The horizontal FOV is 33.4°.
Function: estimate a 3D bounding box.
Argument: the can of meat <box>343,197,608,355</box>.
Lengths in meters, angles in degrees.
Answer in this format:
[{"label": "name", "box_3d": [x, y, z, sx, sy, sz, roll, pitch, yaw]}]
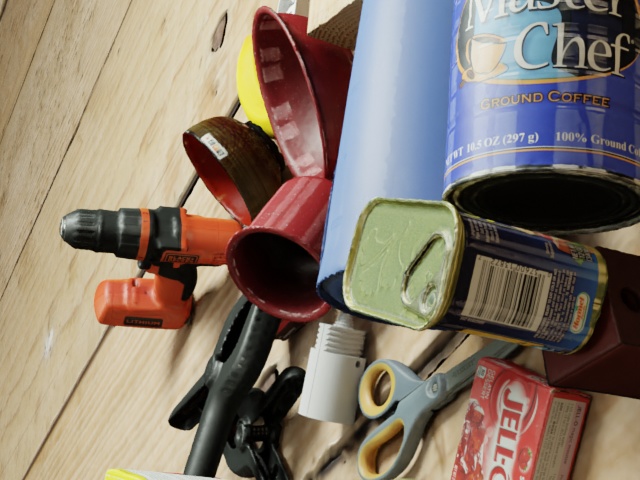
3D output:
[{"label": "can of meat", "box_3d": [0.071, 0.018, 0.502, 0.102, 0.083, 0.057, 9, 86, 68]}]

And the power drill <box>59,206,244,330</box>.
[{"label": "power drill", "box_3d": [-0.184, 0.029, 1.104, 0.188, 0.184, 0.057, 124, 148, -56]}]

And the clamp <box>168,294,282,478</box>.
[{"label": "clamp", "box_3d": [-0.078, 0.123, 0.887, 0.210, 0.036, 0.164, -61, 19, 21]}]

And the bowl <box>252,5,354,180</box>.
[{"label": "bowl", "box_3d": [-0.003, -0.120, 0.881, 0.162, 0.055, 0.162, 161, 90, -76]}]

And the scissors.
[{"label": "scissors", "box_3d": [0.073, 0.089, 0.723, 0.202, 0.016, 0.096, -58, 32, 36]}]

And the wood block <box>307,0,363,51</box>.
[{"label": "wood block", "box_3d": [0.057, -0.253, 0.820, 0.090, 0.090, 0.206, -20, 61, 60]}]

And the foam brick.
[{"label": "foam brick", "box_3d": [0.151, 0.042, 0.513, 0.051, 0.078, 0.053, -48, 39, 49]}]

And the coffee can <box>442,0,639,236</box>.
[{"label": "coffee can", "box_3d": [0.115, -0.083, 0.531, 0.103, 0.102, 0.140, -23, 59, 60]}]

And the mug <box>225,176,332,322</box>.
[{"label": "mug", "box_3d": [-0.005, 0.001, 0.825, 0.117, 0.093, 0.081, -16, 28, 40]}]

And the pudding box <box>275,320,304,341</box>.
[{"label": "pudding box", "box_3d": [-0.028, 0.019, 0.935, 0.090, 0.039, 0.113, -46, 43, 46]}]

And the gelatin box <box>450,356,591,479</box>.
[{"label": "gelatin box", "box_3d": [0.112, 0.119, 0.615, 0.073, 0.030, 0.089, 20, 98, 64]}]

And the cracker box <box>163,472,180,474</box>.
[{"label": "cracker box", "box_3d": [-0.104, 0.325, 0.922, 0.164, 0.072, 0.214, 2, 81, 65]}]

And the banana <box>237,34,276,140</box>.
[{"label": "banana", "box_3d": [-0.051, -0.145, 1.059, 0.070, 0.037, 0.198, -58, 31, 14]}]

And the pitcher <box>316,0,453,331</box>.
[{"label": "pitcher", "box_3d": [0.068, -0.068, 0.676, 0.145, 0.149, 0.243, 61, -148, -66]}]

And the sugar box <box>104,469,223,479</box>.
[{"label": "sugar box", "box_3d": [-0.062, 0.197, 0.767, 0.093, 0.176, 0.048, -13, 66, 63]}]

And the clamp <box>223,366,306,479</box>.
[{"label": "clamp", "box_3d": [-0.050, 0.158, 0.918, 0.172, 0.039, 0.120, 10, 87, 64]}]
